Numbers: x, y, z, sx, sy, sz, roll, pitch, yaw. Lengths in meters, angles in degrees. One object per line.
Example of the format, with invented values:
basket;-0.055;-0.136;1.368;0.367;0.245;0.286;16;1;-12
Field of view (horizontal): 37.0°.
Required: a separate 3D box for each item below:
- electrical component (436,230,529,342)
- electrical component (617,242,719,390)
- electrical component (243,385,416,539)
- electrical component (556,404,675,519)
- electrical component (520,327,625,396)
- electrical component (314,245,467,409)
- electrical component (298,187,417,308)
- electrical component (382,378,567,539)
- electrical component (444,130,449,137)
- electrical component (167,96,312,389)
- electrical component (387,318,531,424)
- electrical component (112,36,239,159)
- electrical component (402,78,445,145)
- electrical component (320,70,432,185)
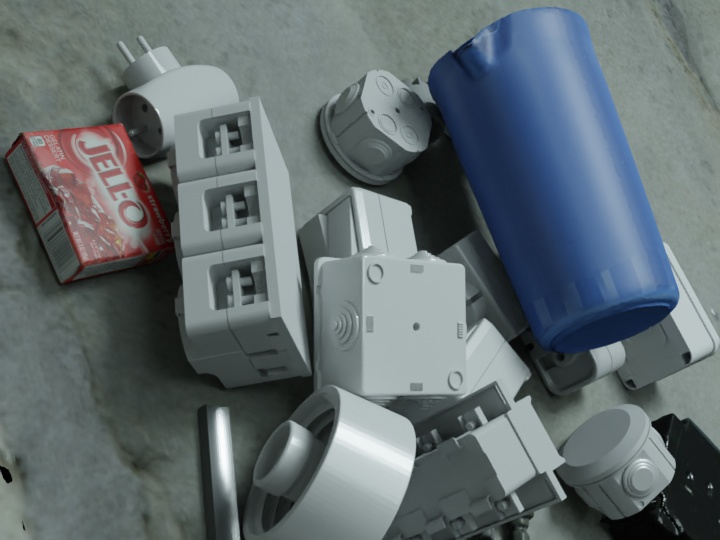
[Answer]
electrical component;0.079;0.025;0.811;0.083;0.047;0.076;56;40;2
electrical component;0.254;0.039;0.948;0.057;0.078;0.113;-15;74;-45
electrical component;-0.025;0.116;0.606;0.060;0.108;0.108;32;45;-16
electrical component;0.194;0.145;0.818;0.051;0.080;0.080;50;40;-14
electrical component;0.171;0.048;0.880;0.059;0.054;0.095;-14;74;-48
electrical component;0.021;0.037;0.668;0.100;0.048;0.099;5;82;-37
electrical component;0.000;0.000;0.740;0.061;0.062;0.096;15;54;-37
electrical component;0.056;0.128;0.661;0.063;0.121;0.078;-20;78;-46
electrical component;0.094;-0.146;0.944;0.045;0.045;0.055;34;45;-23
electrical component;-0.075;-0.015;0.653;0.089;0.062;0.150;72;9;-62
electrical component;0.070;0.078;0.755;0.061;0.062;0.096;50;40;-6
electrical component;-0.131;-0.119;0.708;0.079;0.044;0.077;55;40;1
electrical component;0.047;-0.132;0.894;0.040;0.040;0.046;18;47;-36
electrical component;0.013;-0.111;0.837;0.080;0.051;0.080;24;49;-31
